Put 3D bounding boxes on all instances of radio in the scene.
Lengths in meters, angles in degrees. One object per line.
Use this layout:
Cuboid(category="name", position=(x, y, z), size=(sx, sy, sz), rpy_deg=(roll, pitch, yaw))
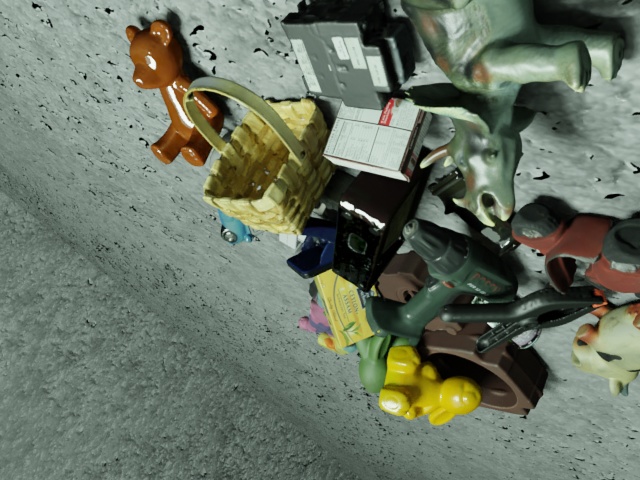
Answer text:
Cuboid(category="radio", position=(0.082, -0.026, 0.767), size=(0.073, 0.131, 0.229), rpy_deg=(31, 154, 15))

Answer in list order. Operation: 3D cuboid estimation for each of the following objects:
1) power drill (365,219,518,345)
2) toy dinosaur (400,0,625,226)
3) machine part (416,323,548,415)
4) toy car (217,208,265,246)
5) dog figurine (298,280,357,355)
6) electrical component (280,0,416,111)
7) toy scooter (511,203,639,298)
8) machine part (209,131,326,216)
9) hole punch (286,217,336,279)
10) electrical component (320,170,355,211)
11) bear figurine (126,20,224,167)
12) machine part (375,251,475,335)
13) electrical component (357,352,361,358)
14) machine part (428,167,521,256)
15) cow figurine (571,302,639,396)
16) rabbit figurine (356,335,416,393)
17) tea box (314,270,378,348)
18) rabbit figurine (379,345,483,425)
Cuboid(category="power drill", position=(0.155, 0.064, 0.778), size=(0.232, 0.086, 0.207), rpy_deg=(19, 128, -29))
Cuboid(category="toy dinosaur", position=(0.125, -0.205, 0.446), size=(0.192, 0.131, 0.404), rpy_deg=(7, 136, 43))
Cuboid(category="machine part", position=(0.295, 0.226, 0.994), size=(0.200, 0.087, 0.202), rpy_deg=(47, 153, -22))
Cuboid(category="toy car", position=(-0.134, -0.064, 1.014), size=(0.103, 0.109, 0.161), rpy_deg=(6, 136, 8))
Cuboid(category="dog figurine", position=(0.047, 0.152, 1.144), size=(0.191, 0.108, 0.219), rpy_deg=(38, 151, -3))
Cuboid(category="electrical component", position=(0.037, -0.207, 0.601), size=(0.134, 0.058, 0.114), rpy_deg=(17, 151, 33))
Cuboid(category="toy scooter", position=(0.321, 0.025, 0.636), size=(0.184, 0.075, 0.135), rpy_deg=(18, 149, 38))
Cuboid(category="machine part", position=(-0.096, -0.109, 0.902), size=(0.243, 0.079, 0.079), rpy_deg=(31, 154, 7))
Cuboid(category="hole punch", position=(-0.002, -0.003, 0.922), size=(0.142, 0.116, 0.092), rpy_deg=(23, 130, 66))
Cuboid(category="electrical component", position=(0.029, -0.074, 0.827), size=(0.094, 0.063, 0.021), rpy_deg=(27, 153, 14))
Cuboid(category="bear figurine", position=(-0.233, -0.223, 0.821), size=(0.120, 0.132, 0.195), rpy_deg=(11, 151, 35))
Cuboid(category="machine part", position=(0.180, 0.093, 0.940), size=(0.179, 0.056, 0.179), rpy_deg=(29, 153, 16))
Cuboid(category="electrical component", position=(0.132, 0.232, 1.213), size=(0.048, 0.075, 0.119), rpy_deg=(34, 151, 2))
Cuboid(category="machine part", position=(0.212, -0.038, 0.703), size=(0.139, 0.039, 0.084), rpy_deg=(40, 149, -7))
Cuboid(category="cow figurine", position=(0.414, 0.140, 0.716), size=(0.127, 0.085, 0.195), rpy_deg=(41, 153, 1))
Cuboid(category="rabbit figurine", position=(0.136, 0.219, 1.072), size=(0.121, 0.170, 0.158), rpy_deg=(10, 145, 40))
Cuboid(category="tea box", position=(0.050, 0.099, 0.984), size=(0.068, 0.098, 0.169), rpy_deg=(-128, 17, -67))
Cuboid(category="rabbit figurine", position=(0.206, 0.281, 0.974), size=(0.173, 0.122, 0.162), rpy_deg=(1, 144, 22))
